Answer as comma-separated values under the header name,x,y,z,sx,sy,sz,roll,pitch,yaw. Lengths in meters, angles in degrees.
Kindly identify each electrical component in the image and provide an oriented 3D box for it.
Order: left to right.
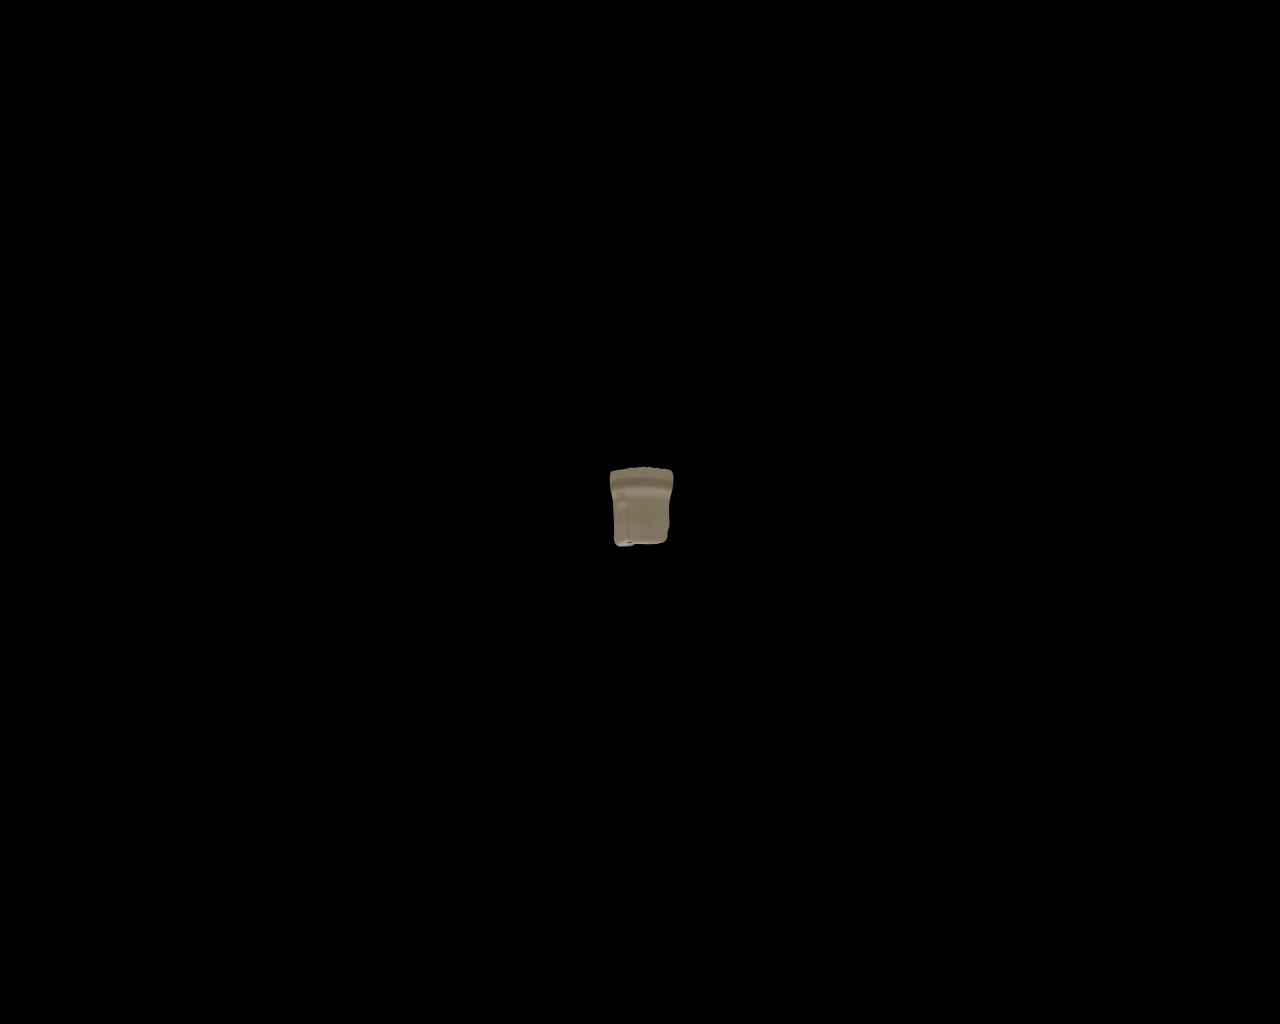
name,x,y,z,sx,sy,sz,roll,pitch,yaw
electrical component,0.001,-0.003,0.650,0.040,0.046,0.040,0,-8,0
